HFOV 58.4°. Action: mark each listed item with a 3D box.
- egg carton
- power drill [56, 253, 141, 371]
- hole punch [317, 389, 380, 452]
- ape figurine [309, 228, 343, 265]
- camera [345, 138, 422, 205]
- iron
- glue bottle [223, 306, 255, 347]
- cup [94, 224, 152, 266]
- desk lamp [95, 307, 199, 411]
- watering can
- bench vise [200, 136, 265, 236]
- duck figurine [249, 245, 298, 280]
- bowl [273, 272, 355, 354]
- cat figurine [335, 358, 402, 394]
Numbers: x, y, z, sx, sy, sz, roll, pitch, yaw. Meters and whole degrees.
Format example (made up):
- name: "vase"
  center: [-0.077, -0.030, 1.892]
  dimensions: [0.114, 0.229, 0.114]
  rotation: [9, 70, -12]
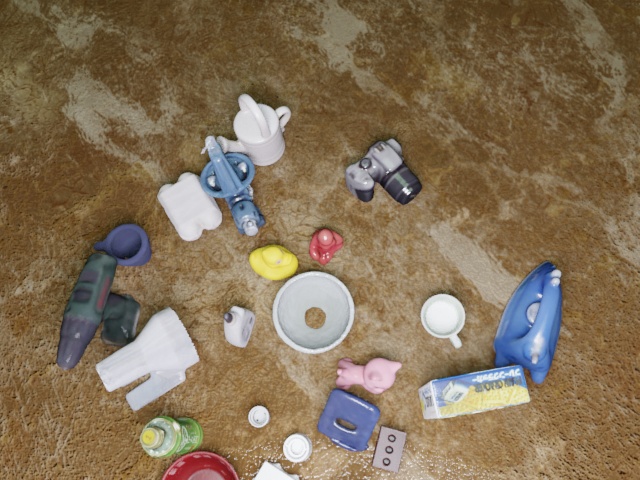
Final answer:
- name: "egg carton"
  center: [-0.288, -0.075, 1.274]
  dimensions: [0.107, 0.069, 0.150]
  rotation: [-33, 73, -7]
- name: "power drill"
  center: [-0.435, 0.151, 1.137]
  dimensions: [0.075, 0.208, 0.230]
  rotation: [4, 72, 5]
- name: "hole punch"
  center: [0.057, 0.350, 1.106]
  dimensions: [0.108, 0.091, 0.101]
  rotation: [23, 75, 10]
- name: "ape figurine"
  center: [0.011, 0.004, 1.219]
  dimensions: [0.078, 0.092, 0.076]
  rotation: [-11, 72, 0]
- name: "camera"
  center: [0.146, -0.138, 1.252]
  dimensions: [0.143, 0.101, 0.136]
  rotation: [-39, 74, -9]
- name: "iron"
  center: [0.432, 0.141, 1.125]
  dimensions: [0.118, 0.141, 0.258]
  rotation: [19, 74, 9]
- name: "glue bottle"
  center: [-0.167, 0.164, 1.135]
  dimensions: [0.037, 0.173, 0.078]
  rotation: [16, 74, 9]
- name: "cup"
  center: [-0.416, 0.022, 1.236]
  dimensions: [0.117, 0.095, 0.091]
  rotation: [-4, 72, 2]
- name: "desk lamp"
  center: [-0.323, 0.234, 1.101]
  dimensions: [0.203, 0.213, 0.118]
  rotation: [-33, 73, -7]
- name: "watering can"
  center: [-0.142, -0.242, 1.253]
  dimensions: [0.100, 0.194, 0.173]
  rotation: [32, 77, 13]
- name: "bench vise"
  center: [-0.175, -0.120, 1.202]
  dimensions: [0.121, 0.220, 0.207]
  rotation: [-42, 74, -9]
- name: "duck figurine"
  center: [-0.102, 0.040, 1.217]
  dimensions: [0.104, 0.086, 0.077]
  rotation: [9, 73, 6]
- name: "bowl"
  center: [-0.011, 0.153, 1.182]
  dimensions: [0.167, 0.075, 0.167]
  rotation: [-1, 72, 3]
- name: "cat figurine"
  center: [0.093, 0.262, 1.118]
  dimensions: [0.127, 0.118, 0.067]
  rotation: [4, 72, 5]
